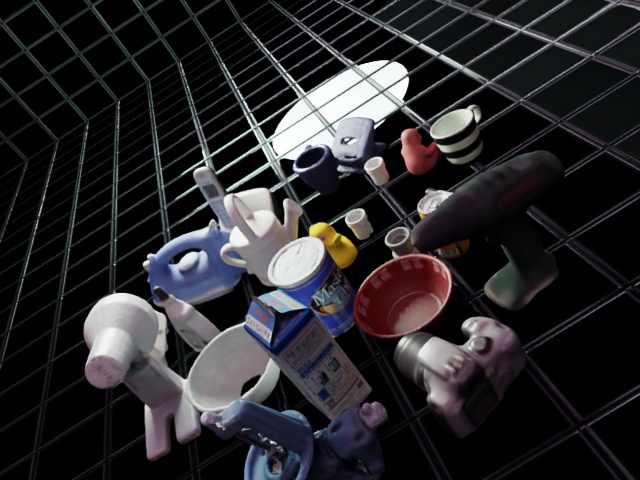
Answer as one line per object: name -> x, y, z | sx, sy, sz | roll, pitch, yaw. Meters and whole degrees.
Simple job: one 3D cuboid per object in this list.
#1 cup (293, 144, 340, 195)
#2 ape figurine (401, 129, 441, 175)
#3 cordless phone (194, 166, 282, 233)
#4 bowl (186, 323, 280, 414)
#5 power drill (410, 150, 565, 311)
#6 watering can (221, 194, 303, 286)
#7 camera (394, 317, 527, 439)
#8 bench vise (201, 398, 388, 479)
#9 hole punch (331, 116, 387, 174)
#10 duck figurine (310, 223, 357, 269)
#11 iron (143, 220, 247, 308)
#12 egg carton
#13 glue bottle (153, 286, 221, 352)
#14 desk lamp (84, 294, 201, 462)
cup -> -0.001, -0.151, 1.240 | 0.091, 0.095, 0.117 | -29, 36, 7
ape figurine -> 0.190, -0.180, 1.126 | 0.077, 0.092, 0.076 | 15, 57, 47
cordless phone -> -0.178, -0.087, 1.226 | 0.147, 0.186, 0.094 | -13, 40, 26
bowl -> -0.125, 0.220, 0.921 | 0.167, 0.075, 0.167 | -21, 37, 17
power drill -> 0.244, -0.005, 0.777 | 0.230, 0.209, 0.075 | -40, 36, -9
watering can -> -0.113, -0.015, 1.083 | 0.173, 0.195, 0.100 | -41, 36, -10
camera -> 0.168, 0.154, 0.744 | 0.143, 0.101, 0.136 | -45, 37, -15
bench vise -> -0.031, 0.236, 0.702 | 0.207, 0.220, 0.121 | -39, 36, -7
hole punch -> 0.077, -0.207, 1.247 | 0.108, 0.091, 0.101 | 8, 52, 43
duck figurine -> 0.010, 0.004, 1.058 | 0.104, 0.086, 0.078 | 11, 55, 45
iron -> -0.274, 0.050, 1.179 | 0.258, 0.142, 0.118 | -23, 37, 15
egg carton -> -0.345, 0.207, 1.113 | 0.107, 0.070, 0.150 | -30, 36, 6
glue bottle -> -0.238, 0.140, 1.018 | 0.077, 0.174, 0.037 | -3, 46, 36
desk lamp -> -0.299, 0.215, 0.943 | 0.118, 0.214, 0.202 | -32, 35, 2
